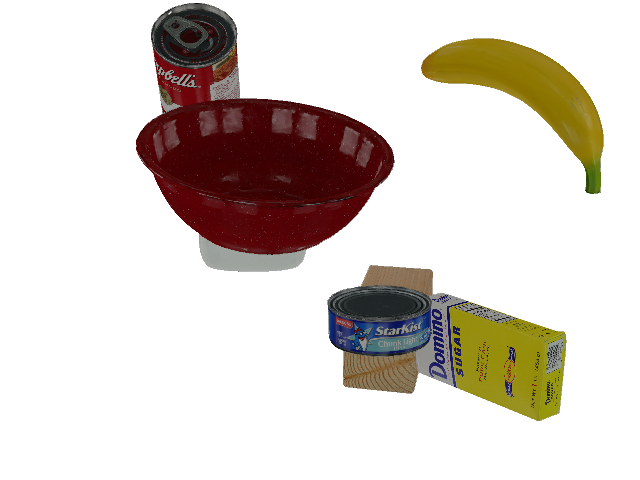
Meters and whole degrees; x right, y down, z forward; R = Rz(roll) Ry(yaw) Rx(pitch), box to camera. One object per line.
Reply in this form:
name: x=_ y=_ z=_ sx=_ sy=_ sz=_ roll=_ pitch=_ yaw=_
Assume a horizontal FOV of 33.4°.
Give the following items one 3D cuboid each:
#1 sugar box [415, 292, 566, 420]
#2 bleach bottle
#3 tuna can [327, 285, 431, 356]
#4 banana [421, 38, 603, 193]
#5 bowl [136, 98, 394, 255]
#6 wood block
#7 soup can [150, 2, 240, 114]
sugar box: x=0.183 y=0.124 z=1.174 sx=0.048 sy=0.093 sz=0.177 roll=-11 pitch=19 yaw=-44
bleach bottle: x=-0.066 y=-0.065 z=1.070 sx=0.102 sy=0.068 sz=0.251 roll=2 pitch=33 yaw=-5
tuna can: x=0.048 y=0.065 z=0.876 sx=0.086 sy=0.034 sz=0.086 roll=-1 pitch=15 yaw=0
banana: x=0.149 y=-0.114 z=0.814 sx=0.037 sy=0.070 sz=0.198 roll=2 pitch=32 yaw=-43
bowl: x=-0.036 y=-0.036 z=0.679 sx=0.162 sy=0.055 sz=0.162 roll=4 pitch=28 yaw=-2
wood block: x=0.091 y=0.110 z=1.387 sx=0.091 sy=0.090 sz=0.206 roll=4 pitch=20 yaw=10
soup can: x=-0.101 y=-0.135 z=0.879 sx=0.068 sy=0.068 sz=0.102 roll=0 pitch=-33 yaw=-2
